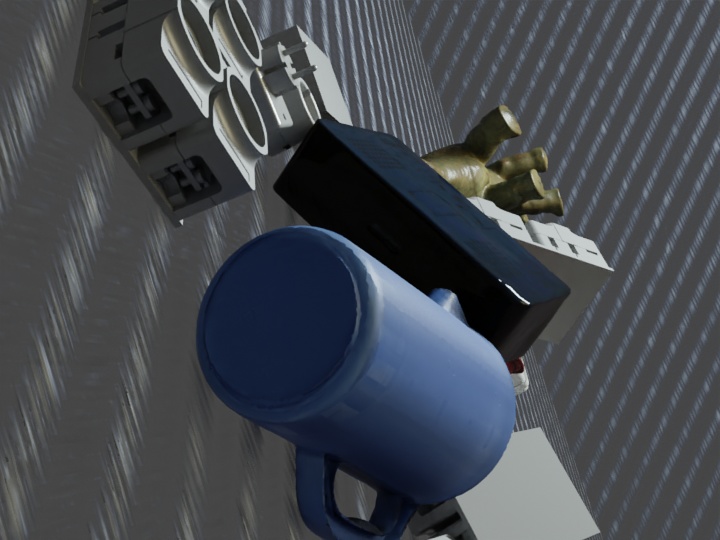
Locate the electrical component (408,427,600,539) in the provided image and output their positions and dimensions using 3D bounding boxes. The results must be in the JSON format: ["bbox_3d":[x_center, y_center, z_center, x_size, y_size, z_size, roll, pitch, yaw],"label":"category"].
[{"bbox_3d":[0.113,0.201,0.902,0.186,0.060,0.105,2,54,-54],"label":"electrical component"}]

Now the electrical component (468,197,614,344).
[{"bbox_3d":[0.151,-0.002,1.115,0.186,0.105,0.060,17,32,-25],"label":"electrical component"}]

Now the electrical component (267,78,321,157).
[{"bbox_3d":[-0.062,-0.127,0.885,0.055,0.047,0.055,-21,90,-79],"label":"electrical component"}]

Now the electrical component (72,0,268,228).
[{"bbox_3d":[-0.108,-0.131,0.642,0.186,0.060,0.105,-99,163,-47],"label":"electrical component"}]

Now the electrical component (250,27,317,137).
[{"bbox_3d":[-0.070,-0.147,0.808,0.047,0.076,0.083,-47,116,-78],"label":"electrical component"}]

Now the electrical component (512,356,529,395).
[{"bbox_3d":[0.117,0.097,1.161,0.056,0.109,0.108,59,15,-31],"label":"electrical component"}]

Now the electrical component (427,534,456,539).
[{"bbox_3d":[0.082,0.235,0.740,0.109,0.056,0.109,28,-1,19],"label":"electrical component"}]
